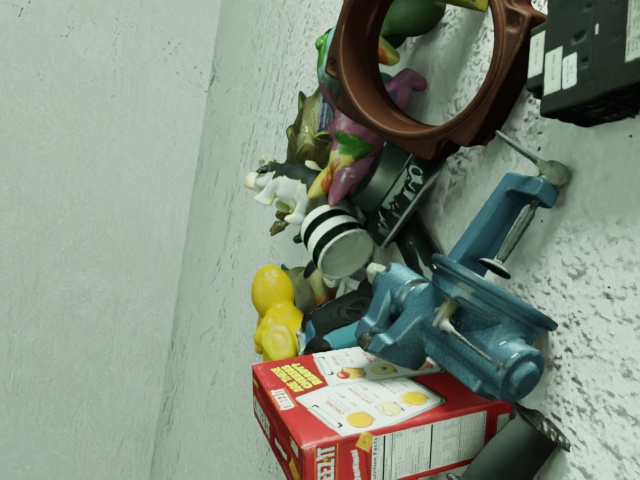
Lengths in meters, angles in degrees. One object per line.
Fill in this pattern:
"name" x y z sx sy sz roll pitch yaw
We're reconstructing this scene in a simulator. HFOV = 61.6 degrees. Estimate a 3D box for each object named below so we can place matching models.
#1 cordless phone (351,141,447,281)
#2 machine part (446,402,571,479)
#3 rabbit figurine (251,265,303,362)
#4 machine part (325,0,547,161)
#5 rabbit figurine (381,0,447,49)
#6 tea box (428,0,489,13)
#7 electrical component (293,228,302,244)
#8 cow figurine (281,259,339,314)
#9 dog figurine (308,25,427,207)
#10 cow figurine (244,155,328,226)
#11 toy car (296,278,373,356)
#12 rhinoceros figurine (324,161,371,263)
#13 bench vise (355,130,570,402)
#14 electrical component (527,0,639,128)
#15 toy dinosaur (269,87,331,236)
"cordless phone" 0.124 -0.020 0.643 0.146 0.089 0.184 -59 43 43
"machine part" 0.163 0.209 0.473 0.039 0.084 0.138 -65 -1 -73
"rabbit figurine" -0.051 0.122 0.821 0.173 0.122 0.162 62 160 24
"machine part" 0.113 -0.201 0.561 0.201 0.087 0.201 36 125 24
"rabbit figurine" 0.097 -0.334 0.733 0.159 0.121 0.170 -54 50 39
"tea box" 0.121 -0.332 0.618 0.170 0.068 0.098 25 112 27
"electrical component" -0.002 -0.003 0.939 0.063 0.094 0.021 35 122 23
"cow figurine" -0.015 0.079 0.921 0.195 0.085 0.127 131 134 -58
"dog figurine" 0.037 -0.154 0.728 0.219 0.191 0.109 -60 30 -3
"cow figurine" -0.054 -0.091 0.845 0.168 0.068 0.098 34 107 37
"toy car" 0.055 0.125 0.695 0.102 0.162 0.109 60 -176 -26
"rhinoceros figurine" 0.049 -0.043 0.830 0.112 0.073 0.190 8 89 58
"bench vise" 0.143 0.028 0.508 0.240 0.129 0.224 -59 22 3
"electrical component" 0.228 -0.156 0.430 0.134 0.058 0.114 -179 98 -68
"toy dinosaur" -0.005 -0.191 0.956 0.199 0.105 0.471 -103 33 -47
